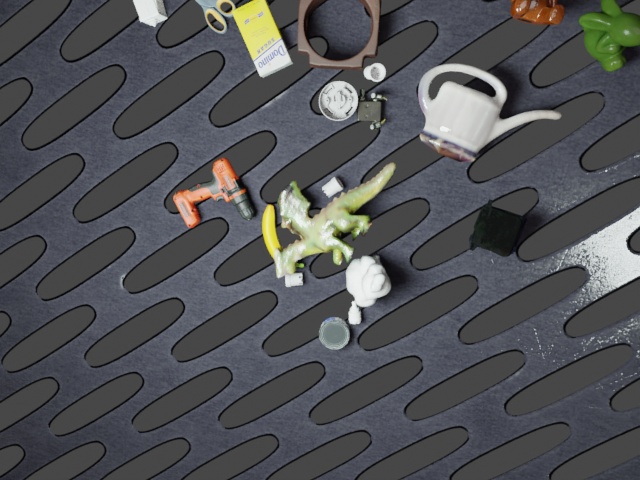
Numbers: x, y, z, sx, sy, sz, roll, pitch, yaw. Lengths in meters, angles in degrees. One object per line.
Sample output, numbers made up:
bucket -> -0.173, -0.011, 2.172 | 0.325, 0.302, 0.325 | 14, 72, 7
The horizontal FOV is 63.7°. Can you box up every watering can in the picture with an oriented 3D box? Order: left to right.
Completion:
watering can -> 0.394, -0.294, 1.271 | 0.348, 0.105, 0.222 | 24, 103, 2

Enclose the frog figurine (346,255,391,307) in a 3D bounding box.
frog figurine -> 0.123, 0.112, 1.347 | 0.123, 0.161, 0.136 | 13, 103, 5

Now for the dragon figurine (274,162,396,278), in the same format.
dragon figurine -> 0.004, -0.068, 1.344 | 0.243, 0.123, 0.407 | 27, 102, -1
